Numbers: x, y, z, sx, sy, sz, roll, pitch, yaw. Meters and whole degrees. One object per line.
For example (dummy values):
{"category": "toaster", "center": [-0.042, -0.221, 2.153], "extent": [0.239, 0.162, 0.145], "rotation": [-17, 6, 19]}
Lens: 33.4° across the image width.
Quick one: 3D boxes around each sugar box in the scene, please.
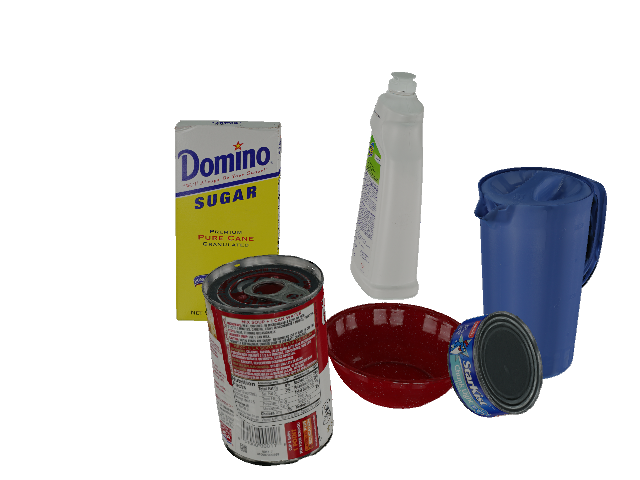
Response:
{"category": "sugar box", "center": [-0.082, -0.017, 0.949], "extent": [0.093, 0.176, 0.048], "rotation": [1, 14, 1]}

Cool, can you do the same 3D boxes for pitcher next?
{"category": "pitcher", "center": [0.265, 0.038, 1.292], "extent": [0.149, 0.243, 0.145], "rotation": [3, 24, 14]}

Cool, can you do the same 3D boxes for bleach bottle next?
{"category": "bleach bottle", "center": [0.084, -0.065, 1.224], "extent": [0.068, 0.251, 0.103], "rotation": [-2, 23, -17]}

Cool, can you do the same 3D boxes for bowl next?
{"category": "bowl", "center": [0.078, 0.124, 1.093], "extent": [0.162, 0.055, 0.162], "rotation": [2, 25, -1]}

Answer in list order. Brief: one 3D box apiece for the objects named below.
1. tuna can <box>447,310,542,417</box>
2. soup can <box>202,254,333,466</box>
{"category": "tuna can", "center": [0.145, 0.103, 0.887], "extent": [0.085, 0.086, 0.034], "rotation": [0, -13, -42]}
{"category": "soup can", "center": [-0.028, 0.068, 0.608], "extent": [0.068, 0.102, 0.068], "rotation": [-4, 24, 1]}
